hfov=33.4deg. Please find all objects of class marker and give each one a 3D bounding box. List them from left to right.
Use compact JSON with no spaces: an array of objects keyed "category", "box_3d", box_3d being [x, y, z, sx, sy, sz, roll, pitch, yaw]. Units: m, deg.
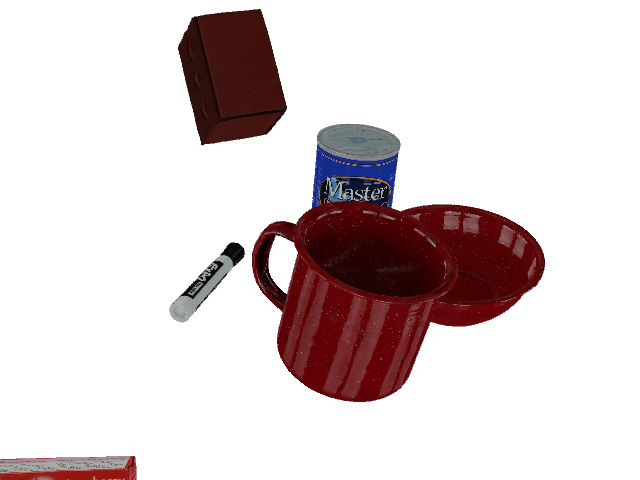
[{"category":"marker","box_3d":[-0.099,0.035,0.957,0.020,0.020,0.121,0,27,24]}]

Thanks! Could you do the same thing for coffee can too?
[{"category":"coffee can","box_3d":[0.041,-0.062,1.334,0.103,0.140,0.103,4,27,-2]}]

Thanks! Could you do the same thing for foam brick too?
[{"category":"foam brick","box_3d":[-0.062,-0.114,0.744,0.051,0.078,0.053,-11,-11,-21]}]

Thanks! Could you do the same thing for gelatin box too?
[{"category":"gelatin box","box_3d":[-0.140,0.152,0.556,0.089,0.073,0.030,-1,4,-2]}]

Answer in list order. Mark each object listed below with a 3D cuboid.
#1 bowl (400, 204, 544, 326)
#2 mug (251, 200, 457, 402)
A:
[{"category":"bowl","box_3d":[0.124,0.031,0.993,0.162,0.055,0.162,2,35,-1]},{"category":"mug","box_3d":[0.011,0.031,0.608,0.117,0.082,0.093,25,35,15]}]
